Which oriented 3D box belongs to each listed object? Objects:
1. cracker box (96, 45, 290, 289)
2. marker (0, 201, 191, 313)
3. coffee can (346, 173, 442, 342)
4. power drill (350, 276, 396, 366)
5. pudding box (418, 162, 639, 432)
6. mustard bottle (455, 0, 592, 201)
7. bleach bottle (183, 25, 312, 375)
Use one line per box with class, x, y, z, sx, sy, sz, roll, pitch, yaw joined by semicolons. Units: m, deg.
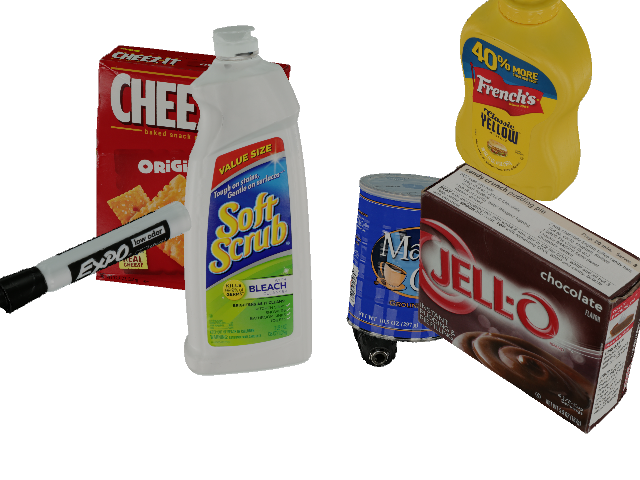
cracker box;-0.120;-0.060;0.984;0.164;0.214;0.072;7;22;4
marker;-0.124;0.008;0.581;0.120;0.020;0.020;-27;15;-33
coffee can;0.082;0.014;1.022;0.103;0.140;0.103;5;14;-1
power drill;0.127;0.082;1.213;0.187;0.057;0.184;-1;28;-1
pudding box;0.099;0.026;0.517;0.114;0.090;0.039;31;53;33
mustard bottle;0.143;-0.116;0.751;0.096;0.191;0.058;35;62;28
bleach bottle;-0.061;-0.029;0.783;0.102;0.251;0.068;-6;20;-5
